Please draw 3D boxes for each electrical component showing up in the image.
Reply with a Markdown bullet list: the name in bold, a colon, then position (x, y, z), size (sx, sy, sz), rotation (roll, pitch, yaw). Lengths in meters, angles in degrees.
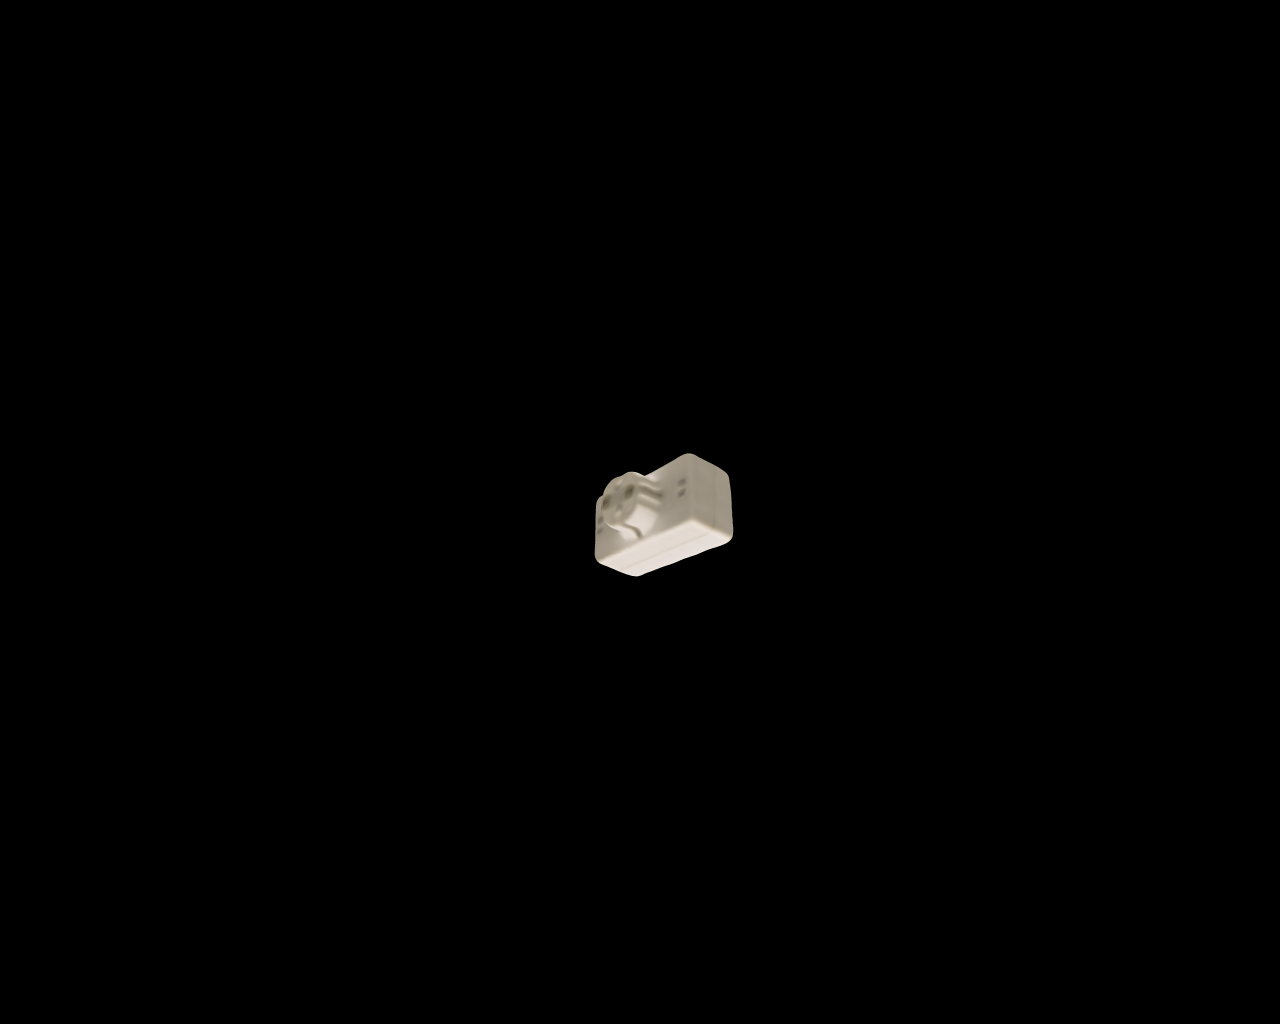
- **electrical component**: position (0.001, -0.003, 0.650), size (0.083, 0.047, 0.075), rotation (-25, -37, 38)
